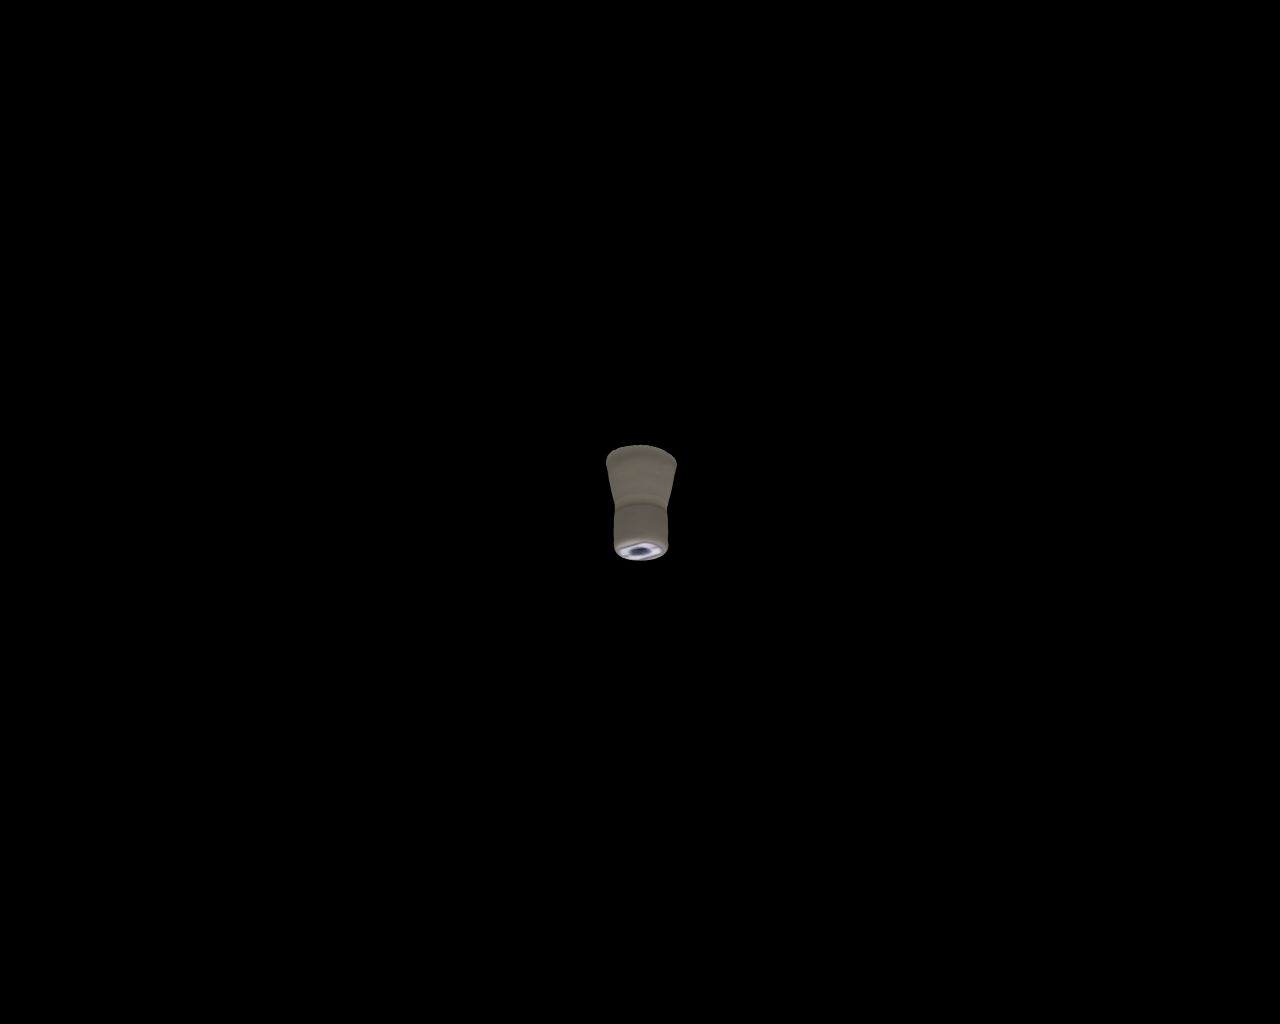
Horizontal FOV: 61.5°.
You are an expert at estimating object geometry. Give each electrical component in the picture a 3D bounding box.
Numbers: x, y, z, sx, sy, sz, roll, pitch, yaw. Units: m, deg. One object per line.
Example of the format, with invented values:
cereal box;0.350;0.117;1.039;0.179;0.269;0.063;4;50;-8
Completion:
electrical component;0.001;-0.003;0.650;0.044;0.065;0.044;0;-27;0
